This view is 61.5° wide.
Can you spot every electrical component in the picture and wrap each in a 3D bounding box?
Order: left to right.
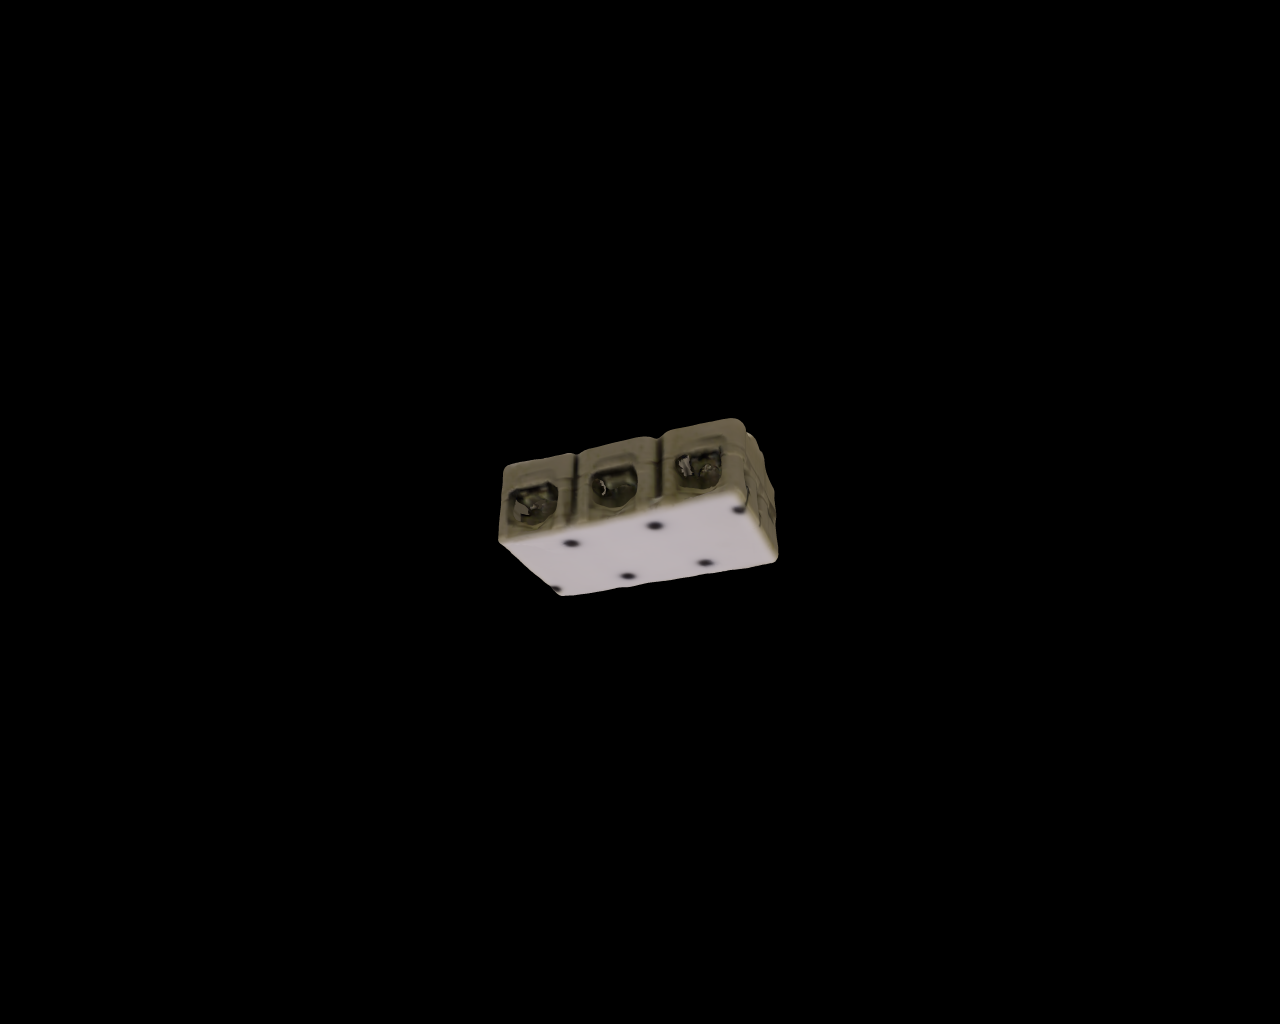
[{"bbox_3d":[0.001,-0.003,0.650,0.150,0.062,0.089,-11,-32,18],"label":"electrical component"}]
